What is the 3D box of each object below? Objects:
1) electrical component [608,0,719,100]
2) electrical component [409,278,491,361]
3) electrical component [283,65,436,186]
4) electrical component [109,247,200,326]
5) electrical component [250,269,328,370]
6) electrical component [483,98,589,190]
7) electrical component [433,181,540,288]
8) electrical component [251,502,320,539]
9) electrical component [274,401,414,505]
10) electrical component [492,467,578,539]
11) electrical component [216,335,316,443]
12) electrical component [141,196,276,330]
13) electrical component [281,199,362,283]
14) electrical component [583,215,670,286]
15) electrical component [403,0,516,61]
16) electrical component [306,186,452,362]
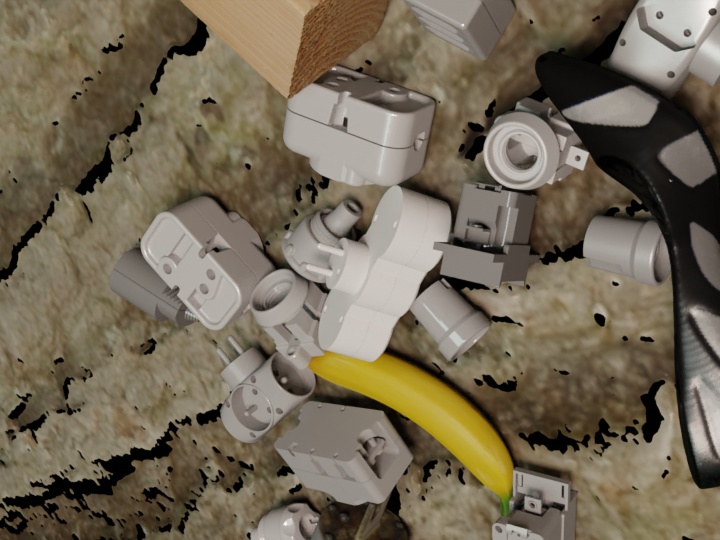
[{"bbox_3d":[0.192,-0.128,0.600,0.079,0.043,0.077,38,125,15],"label":"electrical component"},{"bbox_3d":[0.062,0.034,0.753,0.046,0.040,0.040,49,127,14],"label":"electrical component"},{"bbox_3d":[-0.002,-0.096,0.732,0.095,0.054,0.059,23,120,24],"label":"electrical component"},{"bbox_3d":[-0.162,0.019,0.888,0.081,0.043,0.043,30,122,19],"label":"electrical component"},{"bbox_3d":[-0.050,0.032,0.806,0.048,0.066,0.055,-10,136,35],"label":"electrical component"},{"bbox_3d":[0.107,-0.077,0.668,0.066,0.055,0.048,26,121,22],"label":"electrical component"},{"bbox_3d":[0.085,-0.024,0.693,0.042,0.081,0.063,12,97,28],"label":"electrical component"},{"bbox_3d":[-0.065,0.221,0.907,0.062,0.043,0.043,-21,97,38],"label":"electrical component"},{"bbox_3d":[-0.011,0.140,0.819,0.089,0.050,0.055,0,132,46],"label":"electrical component"},{"bbox_3d":[0.123,0.186,0.759,0.042,0.064,0.081,9,113,29],"label":"electrical component"},{"bbox_3d":[-0.086,0.088,0.866,0.079,0.044,0.077,50,127,6],"label":"electrical component"},{"bbox_3d":[-0.114,-0.008,0.836,0.095,0.059,0.053,47,127,8],"label":"electrical component"},{"bbox_3d":[-0.024,-0.025,0.782,0.048,0.048,0.062,47,120,8],"label":"electrical component"},{"bbox_3d":[0.167,-0.014,0.666,0.046,0.040,0.040,14,116,34],"label":"electrical component"},{"bbox_3d":[0.070,-0.178,0.650,0.047,0.066,0.076,32,94,18],"label":"electrical component"},{"bbox_3d":[0.000,0.000,0.748,0.074,0.052,0.138,17,123,-20],"label":"electrical component"}]
